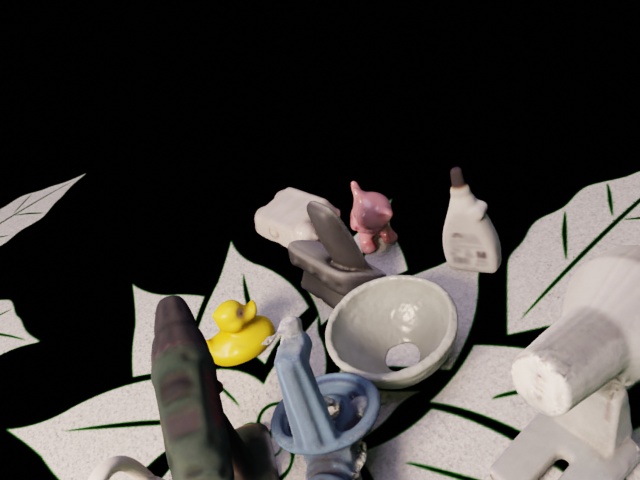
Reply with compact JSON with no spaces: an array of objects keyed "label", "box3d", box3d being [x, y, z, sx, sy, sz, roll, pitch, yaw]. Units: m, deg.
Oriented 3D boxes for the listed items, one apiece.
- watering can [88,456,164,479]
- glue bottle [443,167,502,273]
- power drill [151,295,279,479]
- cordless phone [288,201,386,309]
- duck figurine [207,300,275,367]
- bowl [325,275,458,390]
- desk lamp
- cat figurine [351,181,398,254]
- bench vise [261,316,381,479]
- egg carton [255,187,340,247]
[{"label":"watering can","box3d":[-0.186,0.292,0.571,0.172,0.194,0.101,-18,39,6]},{"label":"glue bottle","box3d":[0.199,-0.028,0.777,0.077,0.173,0.037,7,47,32]},{"label":"power drill","box3d":[-0.122,0.198,0.638,0.075,0.209,0.229,-24,38,-2]},{"label":"cordless phone","box3d":[0.008,0.003,0.823,0.147,0.185,0.094,23,57,42]},{"label":"duck figurine","box3d":[-0.126,0.126,0.823,0.104,0.086,0.077,-29,39,-8]},{"label":"bowl","box3d":[0.095,0.127,0.725,0.167,0.075,0.167,-13,39,11]},{"label":"desk lamp","box3d":[0.250,0.135,0.529,0.203,0.214,0.117,-39,41,-19]},{"label":"cat figurine","box3d":[0.076,-0.046,0.902,0.067,0.118,0.127,-23,38,-1]},{"label":"bench vise","box3d":[0.009,0.192,0.573,0.121,0.220,0.207,-22,38,0]},{"label":"egg carton","box3d":[-0.041,-0.031,0.980,0.149,0.070,0.107,21,56,41]}]
